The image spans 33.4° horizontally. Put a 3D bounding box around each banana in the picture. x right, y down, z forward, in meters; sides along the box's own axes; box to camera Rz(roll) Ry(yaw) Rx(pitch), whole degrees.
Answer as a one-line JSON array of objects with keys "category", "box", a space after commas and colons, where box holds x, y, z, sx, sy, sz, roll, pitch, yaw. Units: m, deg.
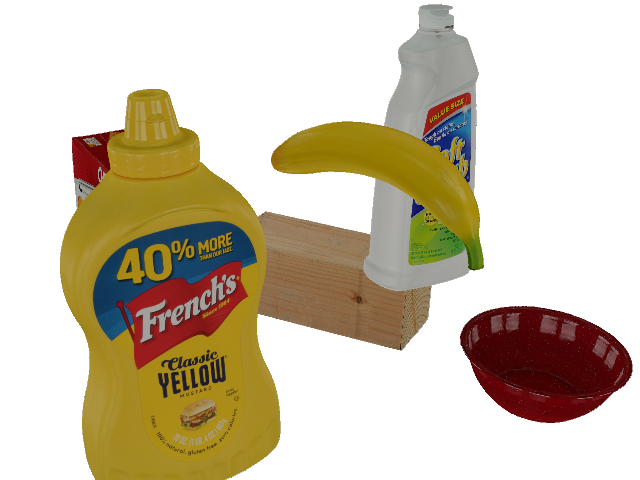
[{"category": "banana", "box": [0.041, -0.049, 0.766, 0.198, 0.070, 0.037, 30, 17, 34]}]

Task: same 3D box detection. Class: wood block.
[{"category": "wood block", "box": [0.011, 0.042, 1.175, 0.206, 0.091, 0.090, 13, 25, 22]}]

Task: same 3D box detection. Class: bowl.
[{"category": "bowl", "box": [0.211, 0.125, 1.019, 0.162, 0.055, 0.162, 4, 26, -2]}]

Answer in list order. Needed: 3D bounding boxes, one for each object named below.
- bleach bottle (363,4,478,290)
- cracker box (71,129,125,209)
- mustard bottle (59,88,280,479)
[{"category": "bleach bottle", "box": [0.093, -0.085, 0.971, 0.102, 0.251, 0.068, -11, 23, -27]}, {"category": "cracker box", "box": [-0.137, 0.035, 0.877, 0.072, 0.214, 0.164, -15, 33, -29]}, {"category": "mustard bottle", "box": [-0.071, 0.024, 0.503, 0.096, 0.192, 0.058, -12, 24, -23]}]
